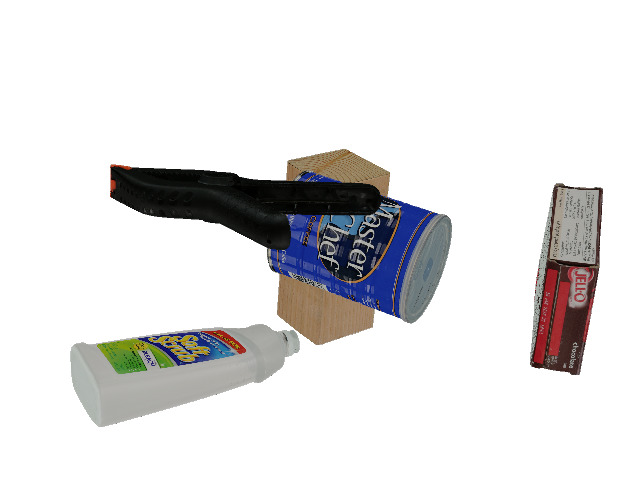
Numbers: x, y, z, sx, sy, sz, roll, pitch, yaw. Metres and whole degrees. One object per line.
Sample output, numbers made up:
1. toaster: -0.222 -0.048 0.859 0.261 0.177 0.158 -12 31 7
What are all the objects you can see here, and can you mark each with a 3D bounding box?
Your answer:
1. wood block: 0.012 0.007 1.275 0.090 0.206 0.090 -15 32 -34
2. coffee can: 0.036 0.005 0.980 0.140 0.103 0.102 20 7 20
3. pudding box: 0.173 0.024 0.749 0.039 0.090 0.113 8 32 9
4. bleach bottle: -0.144 0.136 1.197 0.250 0.068 0.103 -11 31 -27
5. clamp: -0.076 -0.030 0.802 0.210 0.036 0.164 8 13 18
